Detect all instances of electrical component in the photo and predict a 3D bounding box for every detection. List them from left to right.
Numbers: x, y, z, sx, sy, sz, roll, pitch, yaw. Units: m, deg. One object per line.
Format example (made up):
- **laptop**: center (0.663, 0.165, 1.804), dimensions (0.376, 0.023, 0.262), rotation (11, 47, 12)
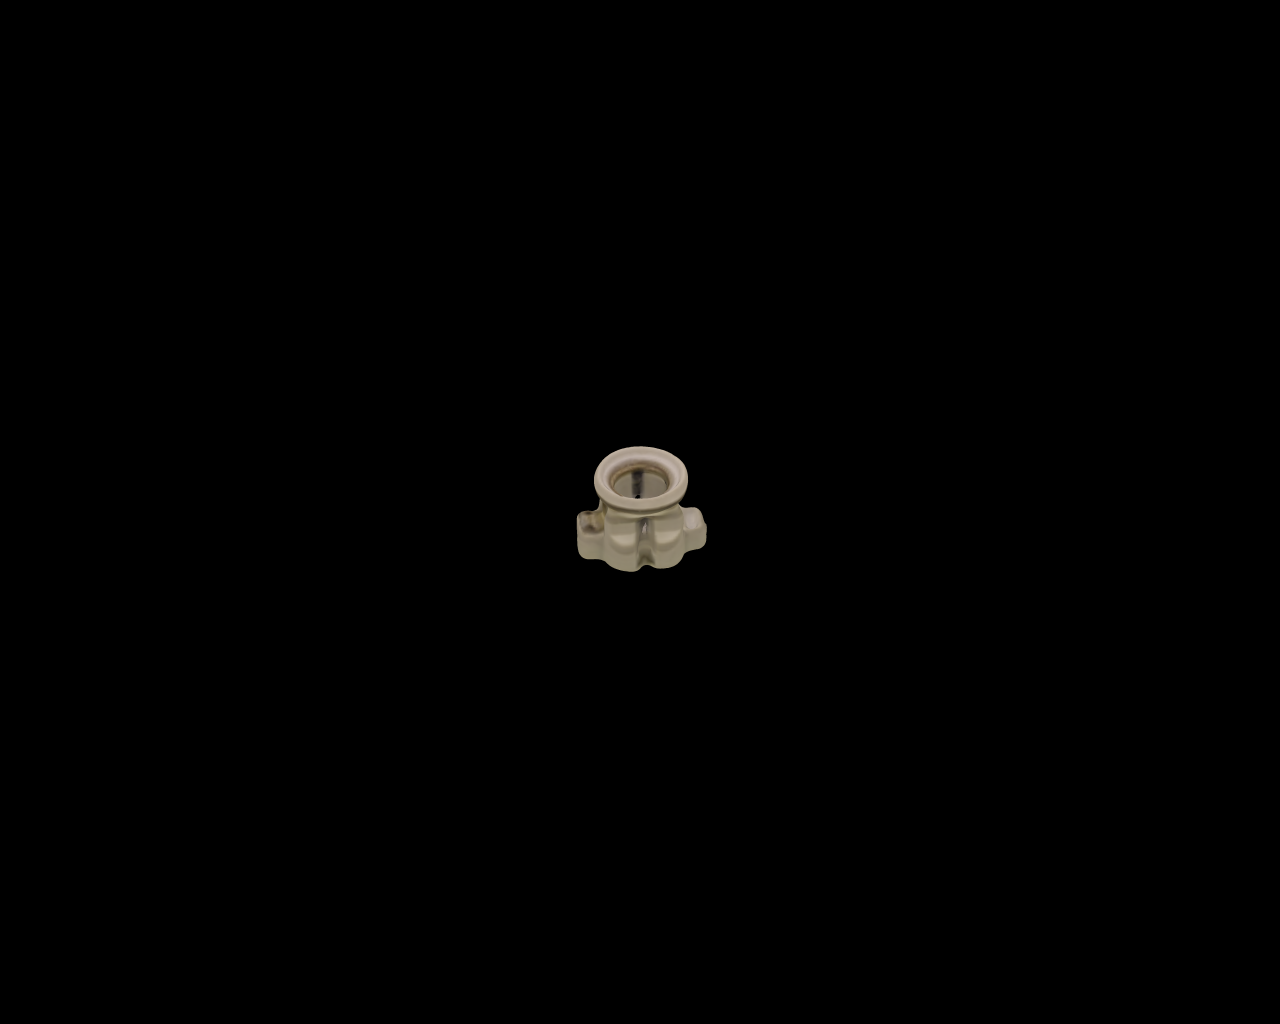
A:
- **electrical component**: center (0.001, -0.003, 0.650), dimensions (0.078, 0.056, 0.058), rotation (-4, 39, -4)
